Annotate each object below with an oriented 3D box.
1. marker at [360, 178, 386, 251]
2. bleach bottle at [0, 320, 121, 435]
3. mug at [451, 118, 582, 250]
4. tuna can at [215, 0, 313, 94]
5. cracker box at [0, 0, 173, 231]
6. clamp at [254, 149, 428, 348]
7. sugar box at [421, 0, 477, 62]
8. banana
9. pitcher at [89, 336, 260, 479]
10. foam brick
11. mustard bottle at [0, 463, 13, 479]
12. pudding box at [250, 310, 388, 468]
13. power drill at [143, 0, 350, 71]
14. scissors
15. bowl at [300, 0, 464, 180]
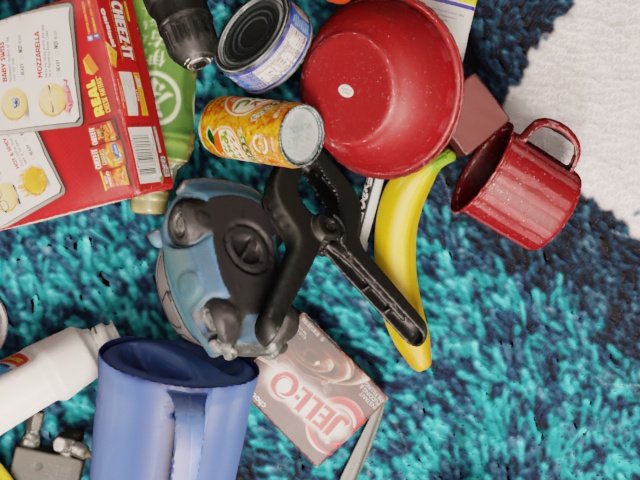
[{"bbox_3d":[0.047,-0.043,0.962,0.020,0.020,0.121,16,90,-5],"label":"marker"},{"bbox_3d":[-0.285,0.140,0.914,0.250,0.103,0.068,-29,101,-10],"label":"bleach bottle"},{"bbox_3d":[0.180,-0.053,0.933,0.081,0.093,0.117,30,113,-10],"label":"mug"},{"bbox_3d":[-0.049,-0.170,0.916,0.033,0.086,0.086,35,89,-41],"label":"tuna can"},{"bbox_3d":[-0.239,-0.096,0.877,0.214,0.072,0.164,-12,92,22],"label":"cracker box"},{"bbox_3d":[-0.006,0.001,0.902,0.164,0.036,0.210,-3,64,-37],"label":"clamp"},{"bbox_3d":[0.097,-0.237,0.947,0.093,0.048,0.176,14,95,-4],"label":"sugar box"},{"bbox_3d":[0.077,0.015,0.945,0.037,0.070,0.198,-2,101,-37],"label":"banana"},{"bbox_3d":[-0.132,0.211,0.885,0.145,0.149,0.243,14,101,28],"label":"pitcher"},{"bbox_3d":[0.123,-0.107,0.936,0.051,0.078,0.053,-39,95,-4],"label":"foam brick"},{"bbox_3d":[-0.339,0.272,0.912,0.192,0.058,0.096,-33,78,12],"label":"mustard bottle"},{"bbox_3d":[-0.009,0.132,0.953,0.090,0.039,0.113,-44,94,-1],"label":"pudding box"},{"bbox_3d":[-0.060,-0.223,0.852,0.187,0.057,0.184,-10,71,-28],"label":"power drill"},{"bbox_3d":[-0.003,0.240,0.969,0.096,0.016,0.202,9,91,-5],"label":"scissors"},{"bbox_3d":[0.038,-0.128,0.896,0.162,0.055,0.162,8,103,35],"label":"bowl"}]
